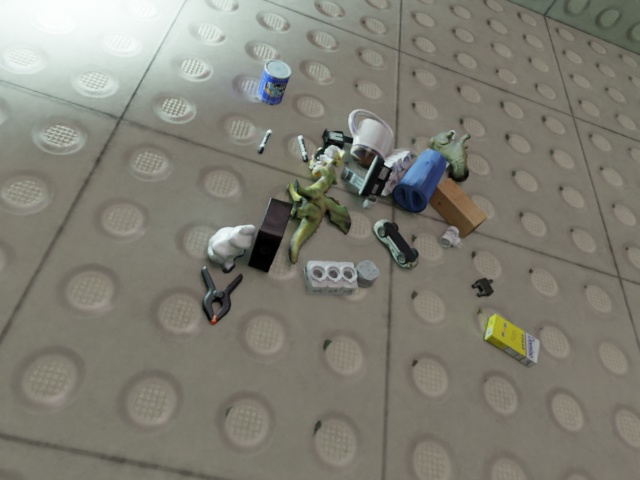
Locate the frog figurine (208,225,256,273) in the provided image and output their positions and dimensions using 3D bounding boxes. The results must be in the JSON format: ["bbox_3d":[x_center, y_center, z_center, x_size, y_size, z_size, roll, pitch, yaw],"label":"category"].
[{"bbox_3d":[-0.258,0.002,1.501,0.124,0.156,0.139,46,53,14],"label":"frog figurine"}]

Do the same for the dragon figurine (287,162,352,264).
[{"bbox_3d":[0.005,-0.086,1.718,0.242,0.120,0.419,13,61,-24],"label":"dragon figurine"}]

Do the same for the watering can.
[{"bbox_3d":[0.238,-0.357,1.986,0.344,0.103,0.229,33,59,-23],"label":"watering can"}]
